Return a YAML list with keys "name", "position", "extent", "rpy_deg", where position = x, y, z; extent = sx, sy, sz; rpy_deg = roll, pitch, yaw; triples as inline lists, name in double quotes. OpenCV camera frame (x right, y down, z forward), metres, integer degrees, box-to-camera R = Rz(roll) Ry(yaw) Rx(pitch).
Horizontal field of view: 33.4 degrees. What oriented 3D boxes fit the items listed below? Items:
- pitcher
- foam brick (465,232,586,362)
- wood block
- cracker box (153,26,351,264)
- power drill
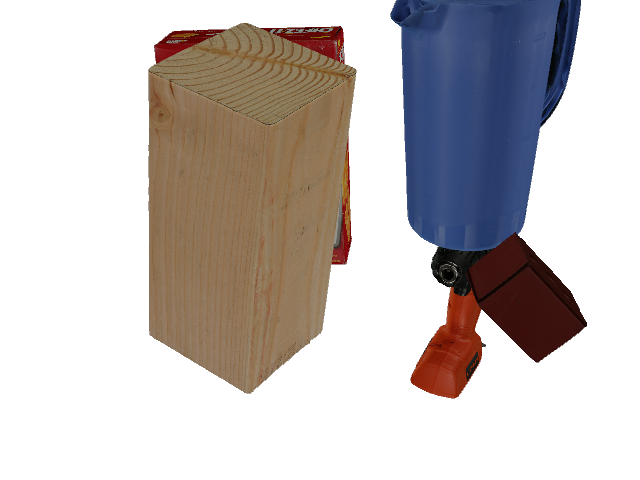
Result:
- name: "pitcher"
  position: [0.141, -0.120, 0.929]
  extent: [0.149, 0.243, 0.145]
  rpy_deg: [6, 33, 12]
- name: "foam brick"
  position: [0.159, 0.045, 0.827]
  extent: [0.051, 0.078, 0.053]
  rpy_deg: [-40, 23, 16]
- name: "wood block"
  position: [-0.048, -0.018, 0.678]
  extent: [0.091, 0.206, 0.090]
  rpy_deg: [27, 42, 25]
- name: "cracker box"
  position: [-0.057, -0.086, 0.988]
  extent: [0.164, 0.214, 0.072]
  rpy_deg: [0, 23, 7]
- name: "power drill"
  position: [0.138, 0.058, 1.048]
  extent: [0.057, 0.188, 0.184]
  rpy_deg: [20, 28, 18]
